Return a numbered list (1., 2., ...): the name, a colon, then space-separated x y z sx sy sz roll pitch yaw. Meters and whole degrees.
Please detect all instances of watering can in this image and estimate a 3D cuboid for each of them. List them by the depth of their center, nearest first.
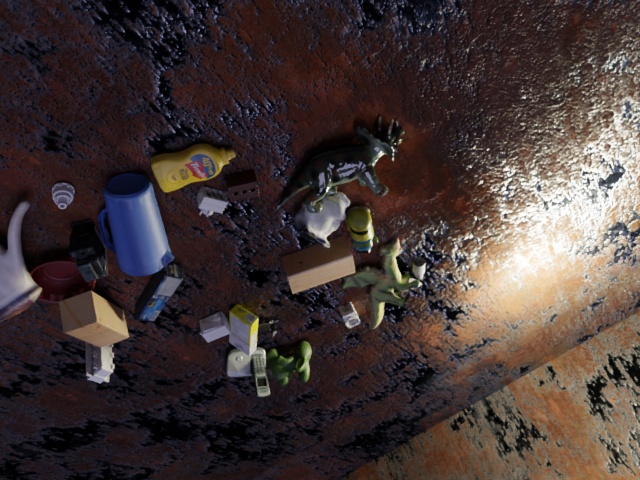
1. watering can: -0.746 0.066 1.206 0.345 0.106 0.222 -30 107 16

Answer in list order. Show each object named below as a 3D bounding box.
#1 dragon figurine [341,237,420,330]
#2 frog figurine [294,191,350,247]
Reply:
1. dragon figurine: 0.186 0.159 1.780 0.242 0.125 0.402 21 121 -17
2. frog figurine: 0.004 -0.073 1.459 0.136 0.123 0.161 32 77 -27
